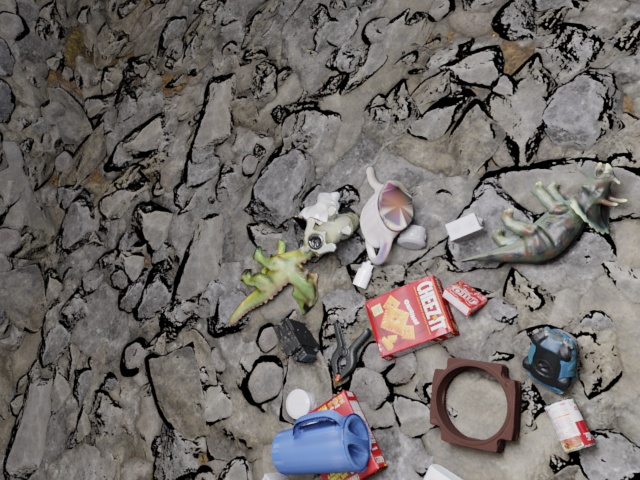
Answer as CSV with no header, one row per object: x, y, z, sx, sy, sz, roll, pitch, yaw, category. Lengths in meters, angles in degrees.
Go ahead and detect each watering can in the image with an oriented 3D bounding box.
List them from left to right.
0.180,-0.104,1.508,0.220,0.104,0.354,130,144,-60,watering can

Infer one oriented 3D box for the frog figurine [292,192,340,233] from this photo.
0.005,-0.084,1.664,0.137,0.120,0.162,-2,35,40,frog figurine

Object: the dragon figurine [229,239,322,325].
-0.118,0.146,1.640,0.245,0.122,0.408,30,97,28,dragon figurine
